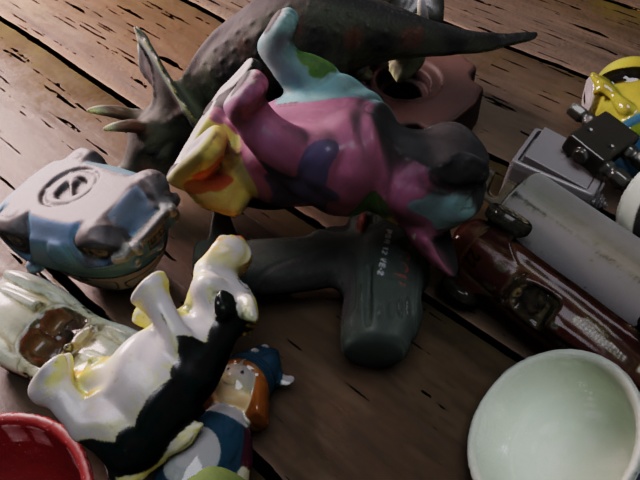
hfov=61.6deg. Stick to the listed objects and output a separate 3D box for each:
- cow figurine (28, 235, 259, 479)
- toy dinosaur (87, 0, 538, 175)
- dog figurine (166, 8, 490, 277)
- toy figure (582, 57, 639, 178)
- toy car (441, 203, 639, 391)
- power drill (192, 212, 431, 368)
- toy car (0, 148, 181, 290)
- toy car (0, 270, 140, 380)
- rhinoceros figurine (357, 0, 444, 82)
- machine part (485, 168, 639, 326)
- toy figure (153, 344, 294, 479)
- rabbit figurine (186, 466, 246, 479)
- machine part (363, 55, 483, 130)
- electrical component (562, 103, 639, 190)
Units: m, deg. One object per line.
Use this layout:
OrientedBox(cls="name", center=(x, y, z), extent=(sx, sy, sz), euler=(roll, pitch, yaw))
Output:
OrientedBox(cls="cow figurine", center=(-0.092, 0.073, 0.362), extent=(0.098, 0.068, 0.167), euler=(43, 70, 10))
OrientedBox(cls="toy dinosaur", center=(-0.029, -0.160, 0.492), extent=(0.405, 0.192, 0.131), euler=(-22, 62, 22))
OrientedBox(cls="dog figurine", center=(0.016, -0.049, 0.415), extent=(0.219, 0.191, 0.108), euler=(35, 48, -19))
OrientedBox(cls="toy figure", center=(0.336, -0.113, 0.554), extent=(0.089, 0.082, 0.180), euler=(-8, 51, 3))
OrientedBox(cls="toy car", center=(0.181, 0.055, 0.417), extent=(0.202, 0.089, 0.053), euler=(44, 28, 28))
OrientedBox(cls="power drill", center=(-0.001, -0.001, 0.484), extent=(0.207, 0.086, 0.232), euler=(6, 53, -3))
OrientedBox(cls="toy car", center=(-0.189, -0.008, 0.467), extent=(0.162, 0.102, 0.109), euler=(12, 51, 23))
OrientedBox(cls="toy car", center=(-0.194, 0.088, 0.423), extent=(0.202, 0.056, 0.073), euler=(23, 56, 18))
OrientedBox(cls="rhinoceros figurine", center=(0.032, -0.232, 0.564), extent=(0.190, 0.112, 0.073), euler=(1, 52, 8))
OrientedBox(cls="machine part", center=(0.230, 0.019, 0.456), extent=(0.079, 0.079, 0.243), euler=(-34, 59, -23))
OrientedBox(cls="toy figure", center=(-0.068, 0.136, 0.384), extent=(0.064, 0.057, 0.154), euler=(26, 54, -1))
OrientedBox(cls="rabbit figurine", center=(-0.065, 0.210, 0.266), extent=(0.159, 0.121, 0.170), euler=(24, 74, 9))
OrientedBox(cls="machine part", center=(0.095, -0.165, 0.615), extent=(0.179, 0.056, 0.179), euler=(-1, 54, 1))
OrientedBox(cls="electrical component", center=(0.260, -0.090, 0.502), extent=(0.063, 0.021, 0.094), euler=(-29, 65, -22))
